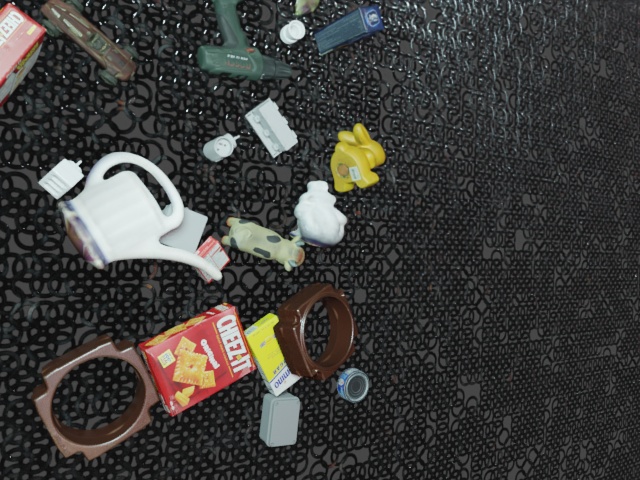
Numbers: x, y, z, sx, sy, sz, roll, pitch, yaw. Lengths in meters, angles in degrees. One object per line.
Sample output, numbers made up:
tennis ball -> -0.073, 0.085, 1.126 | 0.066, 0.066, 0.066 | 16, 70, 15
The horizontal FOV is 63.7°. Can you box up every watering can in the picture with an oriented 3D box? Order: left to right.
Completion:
watering can -> -0.367, -0.019, 1.028 | 0.227, 0.102, 0.350 | -32, 80, -22

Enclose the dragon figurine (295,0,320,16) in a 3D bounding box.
dragon figurine -> -0.071, -0.668, 1.255 | 0.415, 0.122, 0.239 | -45, 120, -21

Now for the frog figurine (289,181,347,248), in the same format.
frog figurine -> 0.004, -0.065, 1.284 | 0.137, 0.123, 0.159 | 16, 94, -11
